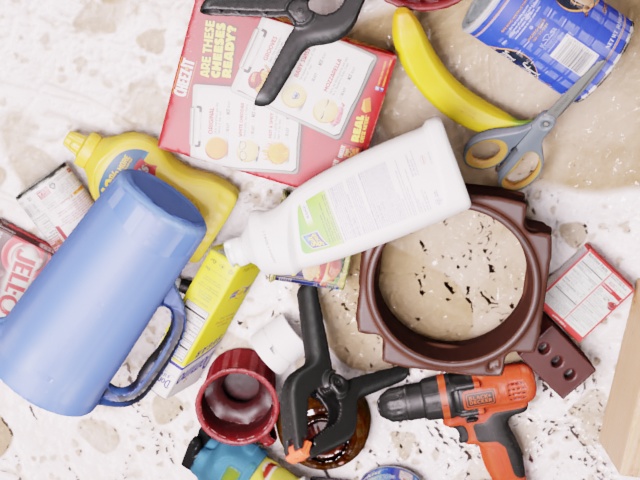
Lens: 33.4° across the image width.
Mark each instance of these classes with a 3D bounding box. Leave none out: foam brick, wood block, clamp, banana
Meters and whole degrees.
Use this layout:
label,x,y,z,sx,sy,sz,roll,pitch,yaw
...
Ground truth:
label,x,y,z,sx,sy,sz,roll,pitch,yaw
foam brick,0.264,0.130,1.214,0.078,0.051,0.053,44,101,-11
wood block,0.390,0.158,1.202,0.090,0.091,0.206,8,106,-3
clamp,-0.030,-0.226,1.053,0.171,0.039,0.120,-39,95,-5
banana,0.137,-0.167,1.122,0.197,0.037,0.070,35,131,-19
clamp,0.019,0.163,1.161,0.164,0.209,0.036,35,135,-17

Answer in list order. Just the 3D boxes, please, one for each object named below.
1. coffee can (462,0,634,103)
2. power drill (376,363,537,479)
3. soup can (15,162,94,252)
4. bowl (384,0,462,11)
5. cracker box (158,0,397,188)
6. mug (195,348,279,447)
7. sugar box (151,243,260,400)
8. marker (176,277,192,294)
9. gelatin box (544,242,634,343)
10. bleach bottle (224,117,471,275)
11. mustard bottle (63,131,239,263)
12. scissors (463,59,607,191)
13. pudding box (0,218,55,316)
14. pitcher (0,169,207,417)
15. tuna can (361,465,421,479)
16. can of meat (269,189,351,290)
label,x,y,z,sx,sy,sz,roll,pitch,yaw
coffee can,0.231,-0.219,1.086,0.140,0.103,0.103,32,104,-9
power drill,0.170,0.241,1.243,0.184,0.057,0.187,-10,107,7
soup can,-0.274,-0.025,1.161,0.068,0.068,0.102,-33,103,9
bowl,0.105,-0.316,1.083,0.162,0.055,0.162,0,106,0
cracker box,-0.045,-0.149,1.124,0.213,0.072,0.164,16,104,-3
mug,-0.085,0.183,1.214,0.093,0.081,0.117,-35,103,9
sugar box,-0.127,0.086,1.178,0.048,0.093,0.176,31,105,12
marker,-0.189,0.040,1.205,0.121,0.020,0.020,19,105,-5
gelatin box,0.297,0.059,1.205,0.073,0.030,0.089,42,102,-9
bleach bottle,0.020,-0.035,1.083,0.251,0.068,0.102,-20,88,8
mustard bottle,-0.190,-0.061,1.156,0.191,0.058,0.096,31,109,-8
scissors,0.212,-0.123,1.103,0.096,0.016,0.202,13,140,-2
pudding box,-0.347,0.045,1.197,0.090,0.039,0.113,28,104,-8
pitcher,-0.215,0.056,1.094,0.145,0.149,0.243,43,104,24
tuna can,0.085,0.312,1.266,0.086,0.033,0.086,5,116,10
can of meat,-0.008,0.002,1.176,0.084,0.057,0.102,9,106,-5
